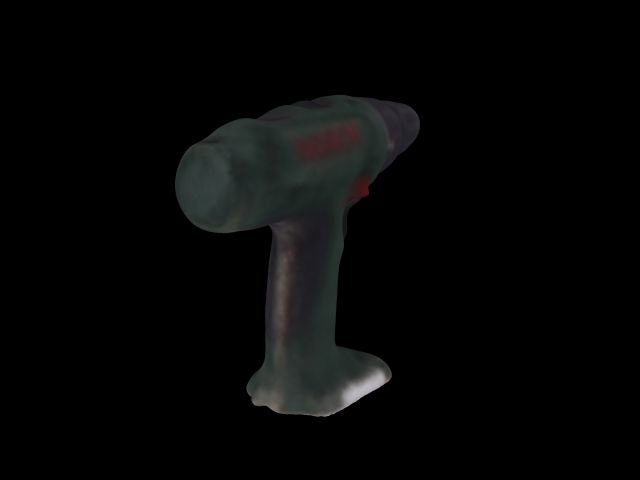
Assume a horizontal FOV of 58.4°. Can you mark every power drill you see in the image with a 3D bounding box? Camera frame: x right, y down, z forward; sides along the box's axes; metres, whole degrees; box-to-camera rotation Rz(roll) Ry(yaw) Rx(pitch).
[{"bbox_3d":[0.004,0.001,0.400,0.075,0.208,0.230,5,8,36],"label":"power drill"}]
